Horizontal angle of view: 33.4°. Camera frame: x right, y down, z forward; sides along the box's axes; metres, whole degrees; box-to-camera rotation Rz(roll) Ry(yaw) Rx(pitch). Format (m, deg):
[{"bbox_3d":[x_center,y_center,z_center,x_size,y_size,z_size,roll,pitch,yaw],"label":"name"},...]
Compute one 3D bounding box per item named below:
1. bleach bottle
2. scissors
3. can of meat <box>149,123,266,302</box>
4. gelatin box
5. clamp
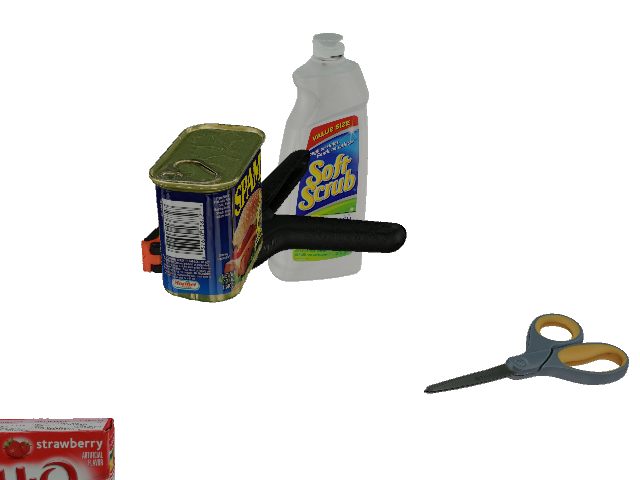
[{"bbox_3d":[-0.003,-0.084,1.084,0.102,0.251,0.068,-5,27,-12],"label":"bleach bottle"},{"bbox_3d":[0.162,0.094,0.888,0.201,0.016,0.096,1,31,-20],"label":"scissors"},{"bbox_3d":[-0.071,-0.019,0.697,0.057,0.084,0.102,5,27,9],"label":"can of meat"},{"bbox_3d":[-0.150,0.130,0.546,0.089,0.073,0.030,0,6,-4],"label":"gelatin box"},{"bbox_3d":[-0.055,-0.019,0.900,0.209,0.036,0.165,-13,35,-22],"label":"clamp"}]
